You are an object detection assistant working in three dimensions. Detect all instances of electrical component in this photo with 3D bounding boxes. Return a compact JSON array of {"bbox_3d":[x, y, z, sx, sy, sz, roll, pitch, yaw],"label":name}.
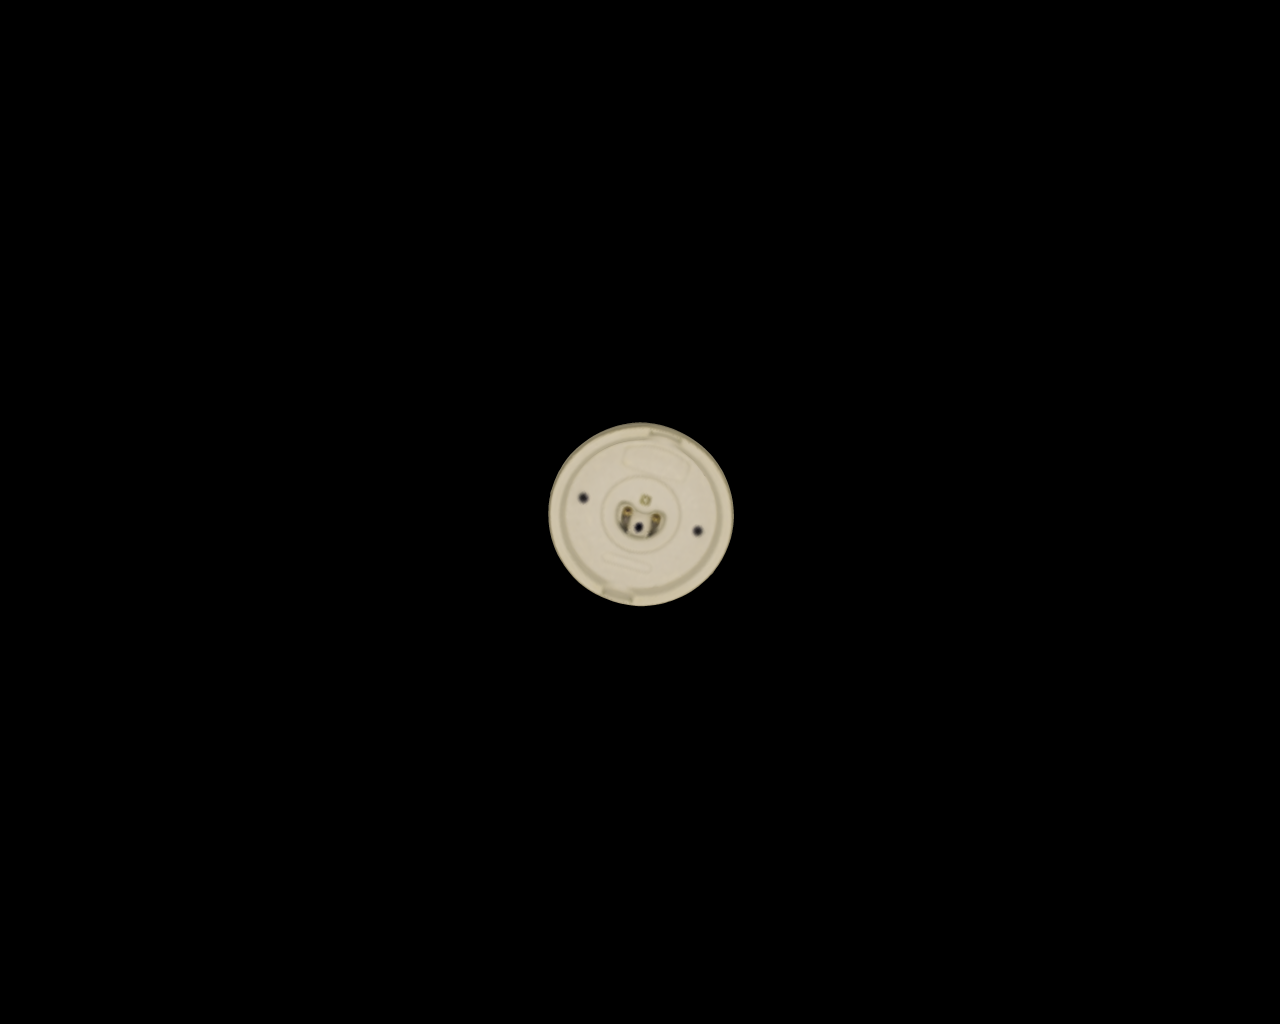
[{"bbox_3d":[0.001,-0.003,0.650,0.108,0.108,0.060,0,12,0],"label":"electrical component"}]
